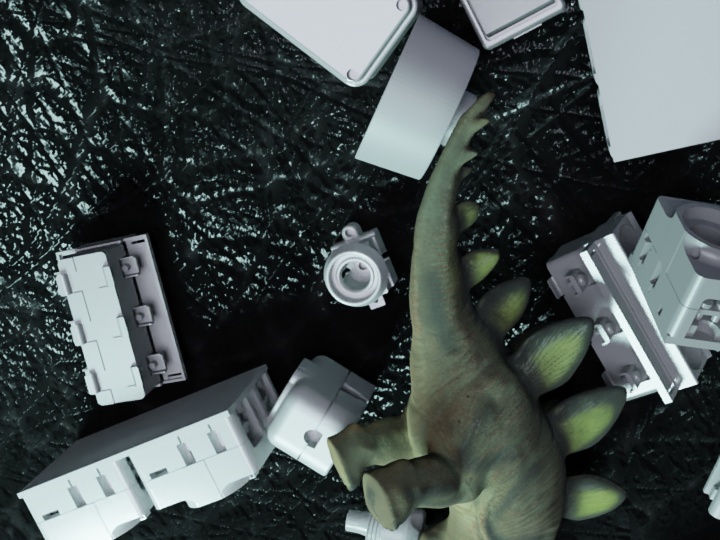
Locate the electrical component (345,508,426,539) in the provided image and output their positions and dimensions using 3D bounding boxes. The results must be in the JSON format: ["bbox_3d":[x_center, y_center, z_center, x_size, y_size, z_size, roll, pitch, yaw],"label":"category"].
[{"bbox_3d":[0.020,0.205,0.859,0.062,0.043,0.043,9,105,10],"label":"electrical component"}]

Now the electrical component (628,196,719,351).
[{"bbox_3d":[0.263,0.005,0.691,0.150,0.089,0.061,8,126,-10],"label":"electrical component"}]

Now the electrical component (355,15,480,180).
[{"bbox_3d":[0.046,-0.114,0.746,0.060,0.108,0.108,24,107,-3],"label":"electrical component"}]

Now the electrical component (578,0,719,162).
[{"bbox_3d":[0.200,-0.159,0.727,0.089,0.061,0.150,-12,101,13],"label":"electrical component"}]

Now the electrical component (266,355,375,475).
[{"bbox_3d":[-0.032,0.106,0.817,0.059,0.095,0.053,31,107,2],"label":"electrical component"}]

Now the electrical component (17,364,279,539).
[{"bbox_3d":[-0.156,0.149,0.846,0.186,0.105,0.060,-23,98,15],"label":"electrical component"}]

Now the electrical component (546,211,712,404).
[{"bbox_3d":[0.191,0.029,0.773,0.063,0.079,0.121,-26,98,37],"label":"electrical component"}]

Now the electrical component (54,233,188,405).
[{"bbox_3d":[-0.193,0.040,0.848,0.079,0.063,0.121,-11,101,13],"label":"electrical component"}]

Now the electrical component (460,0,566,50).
[{"bbox_3d":[0.094,-0.206,0.736,0.062,0.061,0.096,-26,97,15],"label":"electrical component"}]

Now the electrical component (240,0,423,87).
[{"bbox_3d":[-0.020,-0.192,0.763,0.113,0.057,0.078,37,107,0],"label":"electrical component"}]

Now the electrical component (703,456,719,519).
[{"bbox_3d":[0.309,0.163,0.791,0.089,0.050,0.055,22,107,5],"label":"electrical component"}]

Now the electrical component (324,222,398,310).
[{"bbox_3d":[0.000,0.000,0.807,0.048,0.055,0.066,-20,99,15],"label":"electrical component"}]
